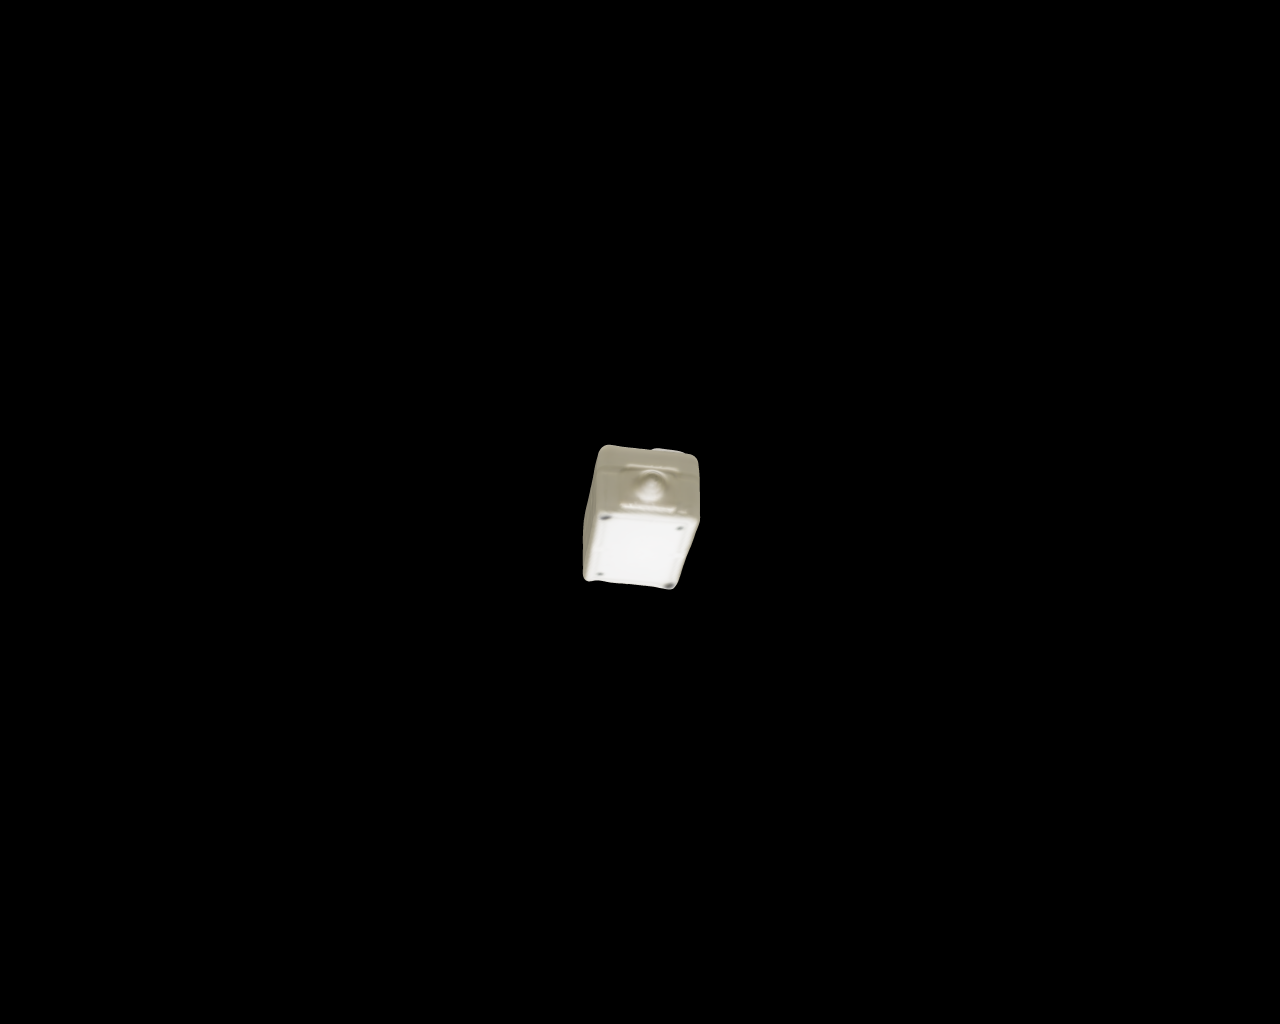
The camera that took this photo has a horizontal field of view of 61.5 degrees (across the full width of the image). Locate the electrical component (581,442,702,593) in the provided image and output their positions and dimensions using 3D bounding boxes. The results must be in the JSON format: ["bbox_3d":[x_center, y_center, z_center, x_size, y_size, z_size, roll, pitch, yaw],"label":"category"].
[{"bbox_3d":[0.001,-0.003,0.650,0.062,0.061,0.096,6,-36,-8],"label":"electrical component"}]
